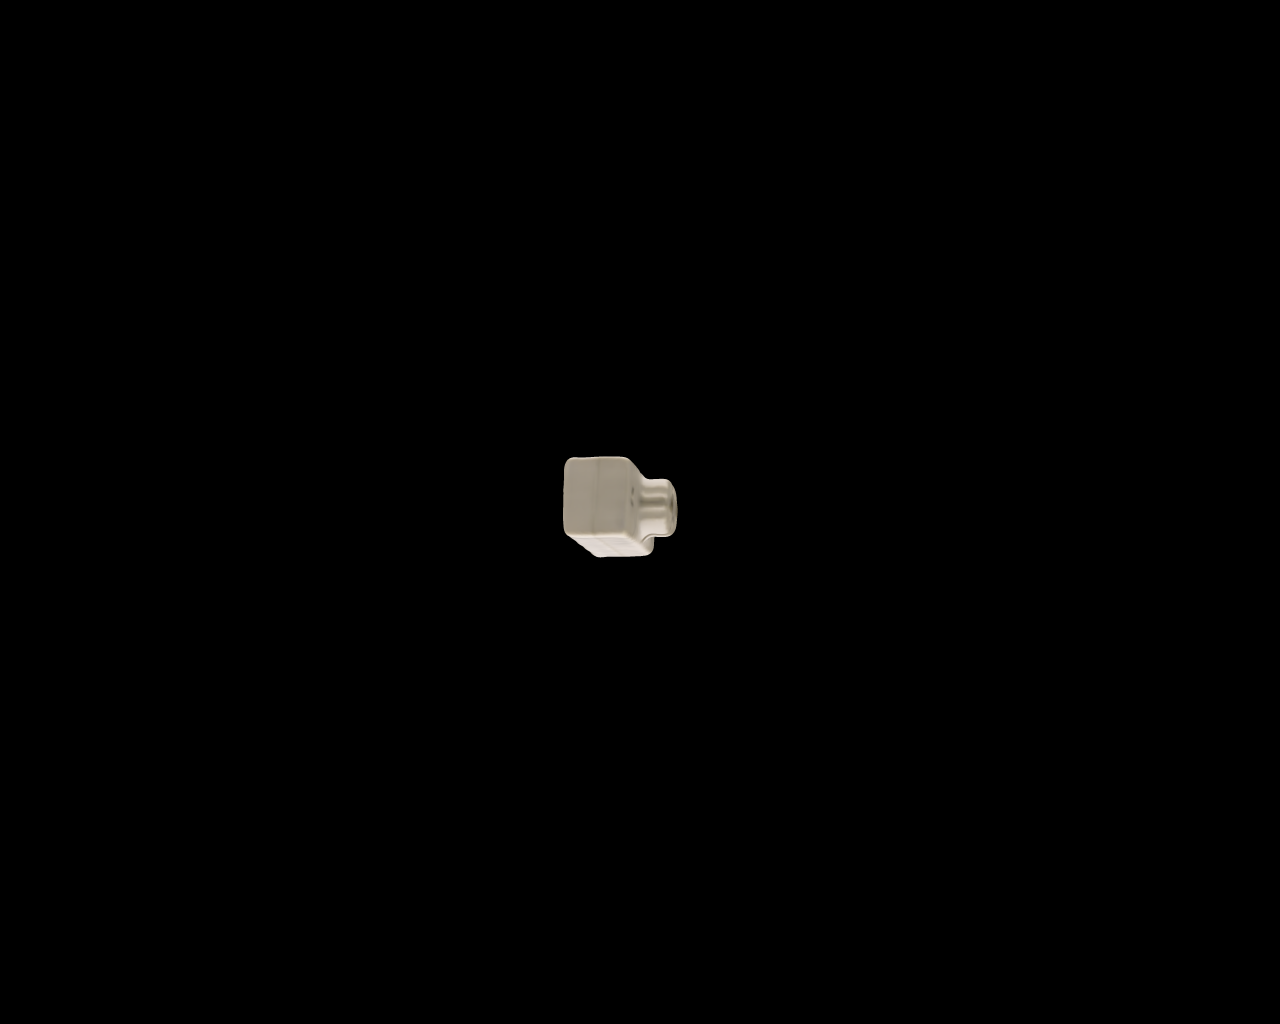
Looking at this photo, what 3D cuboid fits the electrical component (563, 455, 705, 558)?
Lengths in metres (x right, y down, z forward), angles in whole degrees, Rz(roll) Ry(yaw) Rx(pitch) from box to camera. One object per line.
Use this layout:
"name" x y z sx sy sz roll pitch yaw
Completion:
"electrical component" 0.001 -0.003 0.650 0.076 0.047 0.083 -2 -12 11
